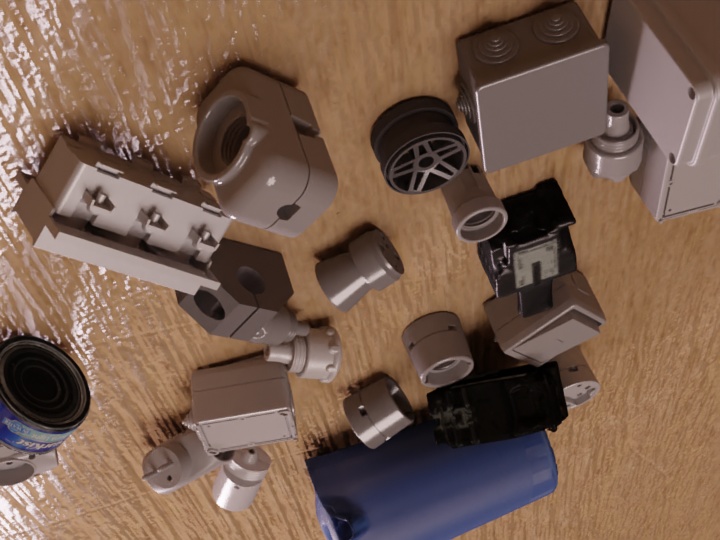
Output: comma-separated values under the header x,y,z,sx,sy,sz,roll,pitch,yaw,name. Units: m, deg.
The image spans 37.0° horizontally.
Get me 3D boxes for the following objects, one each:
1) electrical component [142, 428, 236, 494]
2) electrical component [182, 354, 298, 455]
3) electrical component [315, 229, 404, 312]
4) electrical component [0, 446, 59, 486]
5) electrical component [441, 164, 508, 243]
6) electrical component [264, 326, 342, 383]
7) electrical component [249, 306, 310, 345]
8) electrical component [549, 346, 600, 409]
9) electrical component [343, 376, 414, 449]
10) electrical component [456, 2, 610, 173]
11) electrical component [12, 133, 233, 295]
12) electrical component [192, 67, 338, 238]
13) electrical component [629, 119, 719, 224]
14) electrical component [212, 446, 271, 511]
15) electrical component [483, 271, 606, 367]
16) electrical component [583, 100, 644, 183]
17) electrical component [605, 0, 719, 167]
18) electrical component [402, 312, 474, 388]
x,y,z,sx,sy,sz,roll,pitch,yaw,name
-0.163,0.171,0.958,0.077,0.043,0.079,-31,173,25,electrical component
-0.106,0.115,0.925,0.096,0.061,0.061,-9,146,-2,electrical component
0.000,0.000,0.825,0.055,0.045,0.045,-32,144,17,electrical component
-0.289,0.138,0.873,0.077,0.044,0.079,-10,144,-15,electrical component
0.083,-0.050,0.796,0.040,0.046,0.040,-13,146,-9,electrical component
-0.049,0.069,0.900,0.062,0.048,0.048,6,139,-23,electrical component
-0.067,0.044,0.863,0.061,0.035,0.035,12,135,-43,electrical component
0.206,0.107,1.078,0.055,0.047,0.055,-14,146,-9,electrical component
0.019,0.133,1.015,0.047,0.055,0.055,-33,144,13,electrical component
0.113,-0.120,0.709,0.100,0.048,0.099,-19,146,-1,electrical component
-0.146,-0.035,0.683,0.121,0.079,0.063,21,107,-44,electrical component
-0.060,-0.072,0.647,0.059,0.095,0.054,17,132,-42,electrical component
0.244,-0.094,0.809,0.062,0.061,0.096,-14,138,-8,electrical component
-0.114,0.196,1.045,0.043,0.043,0.081,-2,142,-24,electrical component
0.160,0.045,0.956,0.096,0.061,0.062,-37,142,24,electrical component
0.185,-0.097,0.784,0.043,0.043,0.062,-18,145,-3,electrical component
0.207,-0.131,0.685,0.057,0.113,0.078,-17,146,-9,electrical component
0.071,0.073,0.961,0.055,0.047,0.055,-13,146,-9,electrical component
